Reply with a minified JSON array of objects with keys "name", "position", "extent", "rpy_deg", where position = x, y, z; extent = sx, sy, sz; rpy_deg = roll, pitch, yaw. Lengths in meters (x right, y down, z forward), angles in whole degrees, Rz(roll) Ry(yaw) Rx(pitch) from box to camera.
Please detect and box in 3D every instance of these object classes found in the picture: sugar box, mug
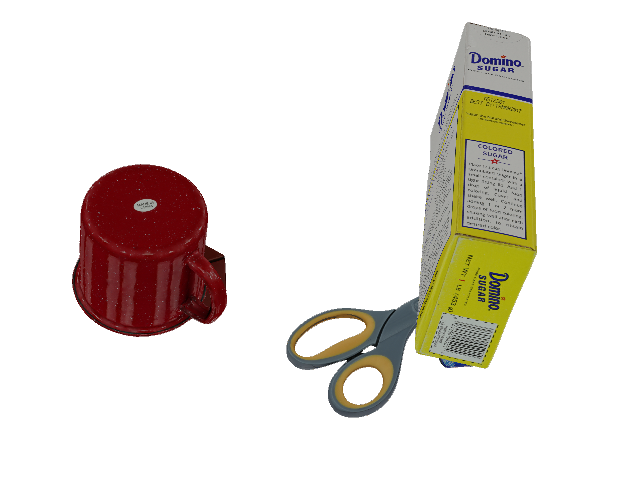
[{"name":"sugar box","position":[0.084,-0.029,0.576],"extent":[0.048,0.176,0.093],"rpy_deg":[13,-44,0]},{"name":"mug","position":[-0.109,0.011,0.708],"extent":[0.117,0.082,0.093],"rpy_deg":[38,54,18]}]

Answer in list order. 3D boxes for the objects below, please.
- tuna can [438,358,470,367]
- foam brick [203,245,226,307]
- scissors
[{"name":"tuna can","position":[0.161,0.109,1.277],"extent":[0.034,0.086,0.086],"rpy_deg":[-7,-3,21]},{"name":"foam brick","position":[-0.130,0.039,0.958],"extent":[0.078,0.051,0.053],"rpy_deg":[-18,28,-32]},{"name":"scissors","position":[0.075,0.071,0.806],"extent":[0.201,0.096,0.016],"rpy_deg":[-15,-29,-7]}]
